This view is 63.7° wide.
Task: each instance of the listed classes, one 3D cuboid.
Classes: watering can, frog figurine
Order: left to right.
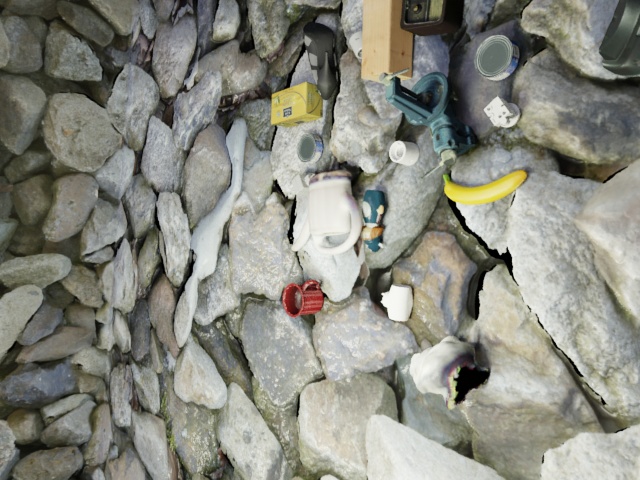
[{"bbox_3d":[0.004,-0.070,1.390,0.346,0.104,0.225,-8,81,58],"label":"watering can"},{"bbox_3d":[0.246,0.257,1.071,0.138,0.121,0.161,-52,32,-10],"label":"frog figurine"}]
